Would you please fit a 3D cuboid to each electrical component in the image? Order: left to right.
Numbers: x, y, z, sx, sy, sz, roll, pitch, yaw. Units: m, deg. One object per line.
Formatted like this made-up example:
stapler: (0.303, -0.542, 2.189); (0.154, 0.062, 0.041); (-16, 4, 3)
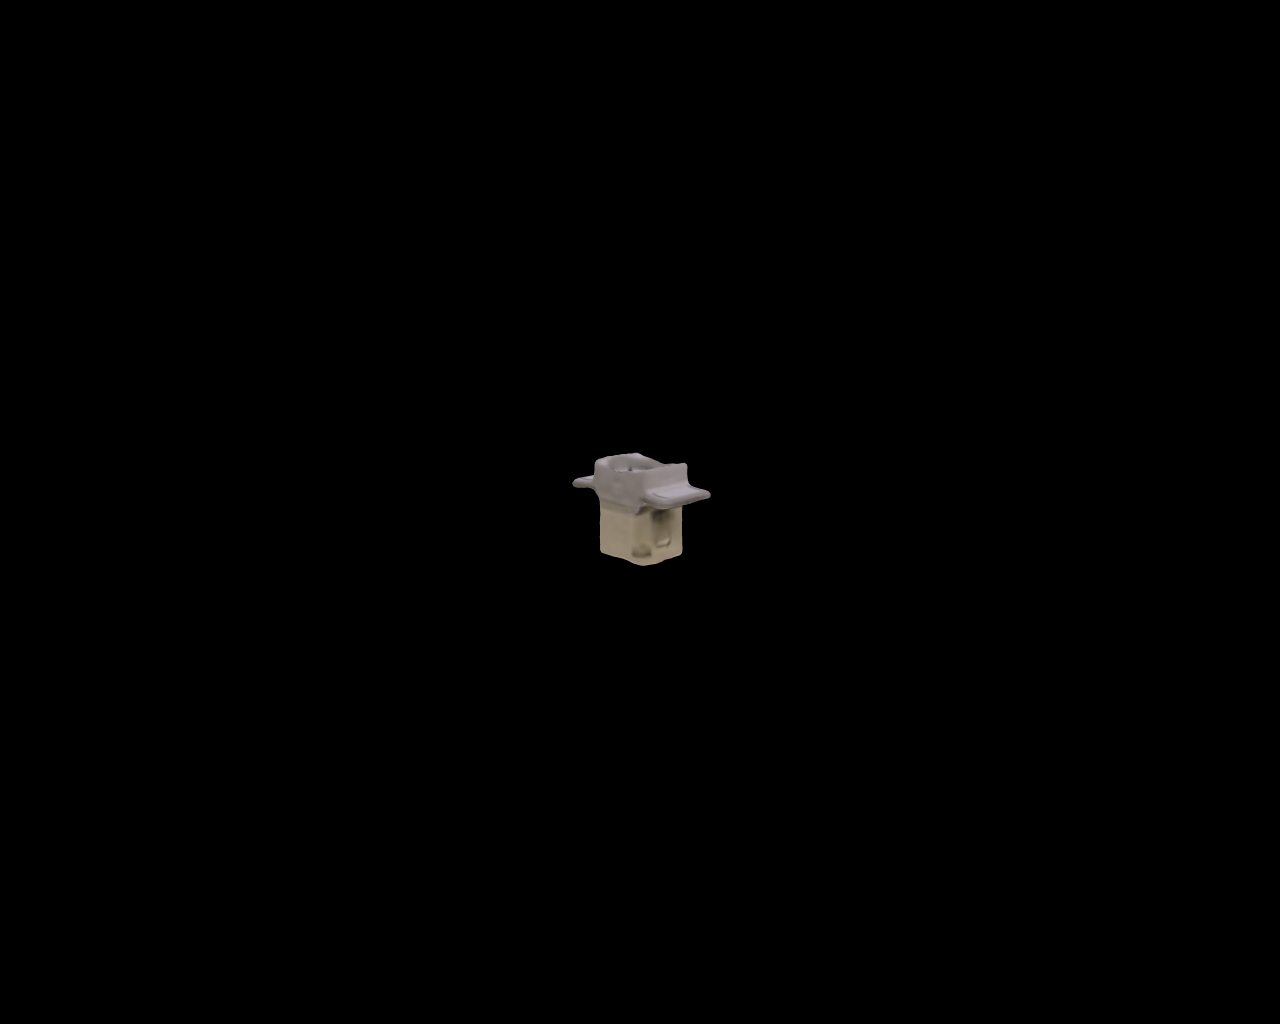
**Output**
electrical component: (0.001, -0.003, 0.650); (0.042, 0.063, 0.081); (-14, 20, -42)
